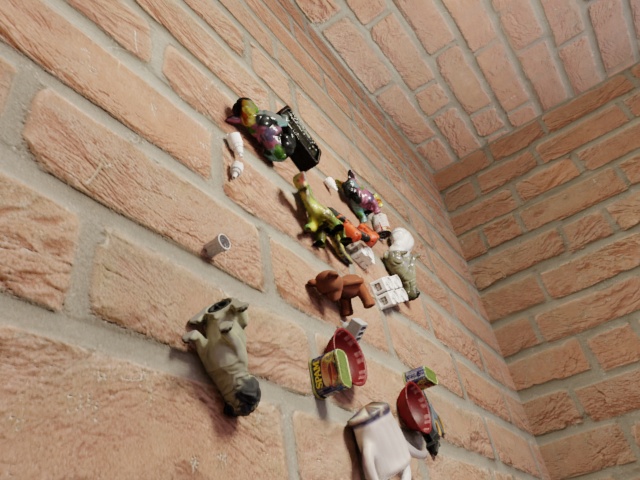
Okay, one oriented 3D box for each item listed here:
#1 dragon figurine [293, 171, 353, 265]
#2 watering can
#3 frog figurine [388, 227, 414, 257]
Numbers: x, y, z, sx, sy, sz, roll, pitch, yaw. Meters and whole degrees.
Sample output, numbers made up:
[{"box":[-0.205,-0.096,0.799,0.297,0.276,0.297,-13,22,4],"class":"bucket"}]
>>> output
[{"box":[0.005,-0.086,1.707,0.402,0.122,0.248,57,11,-56],"class":"dragon figurine"},{"box":[0.180,0.528,1.335,0.347,0.103,0.227,6,57,-62],"class":"watering can"},{"box":[0.358,0.021,2.277,0.161,0.122,0.136,-78,155,-74],"class":"frog figurine"}]
